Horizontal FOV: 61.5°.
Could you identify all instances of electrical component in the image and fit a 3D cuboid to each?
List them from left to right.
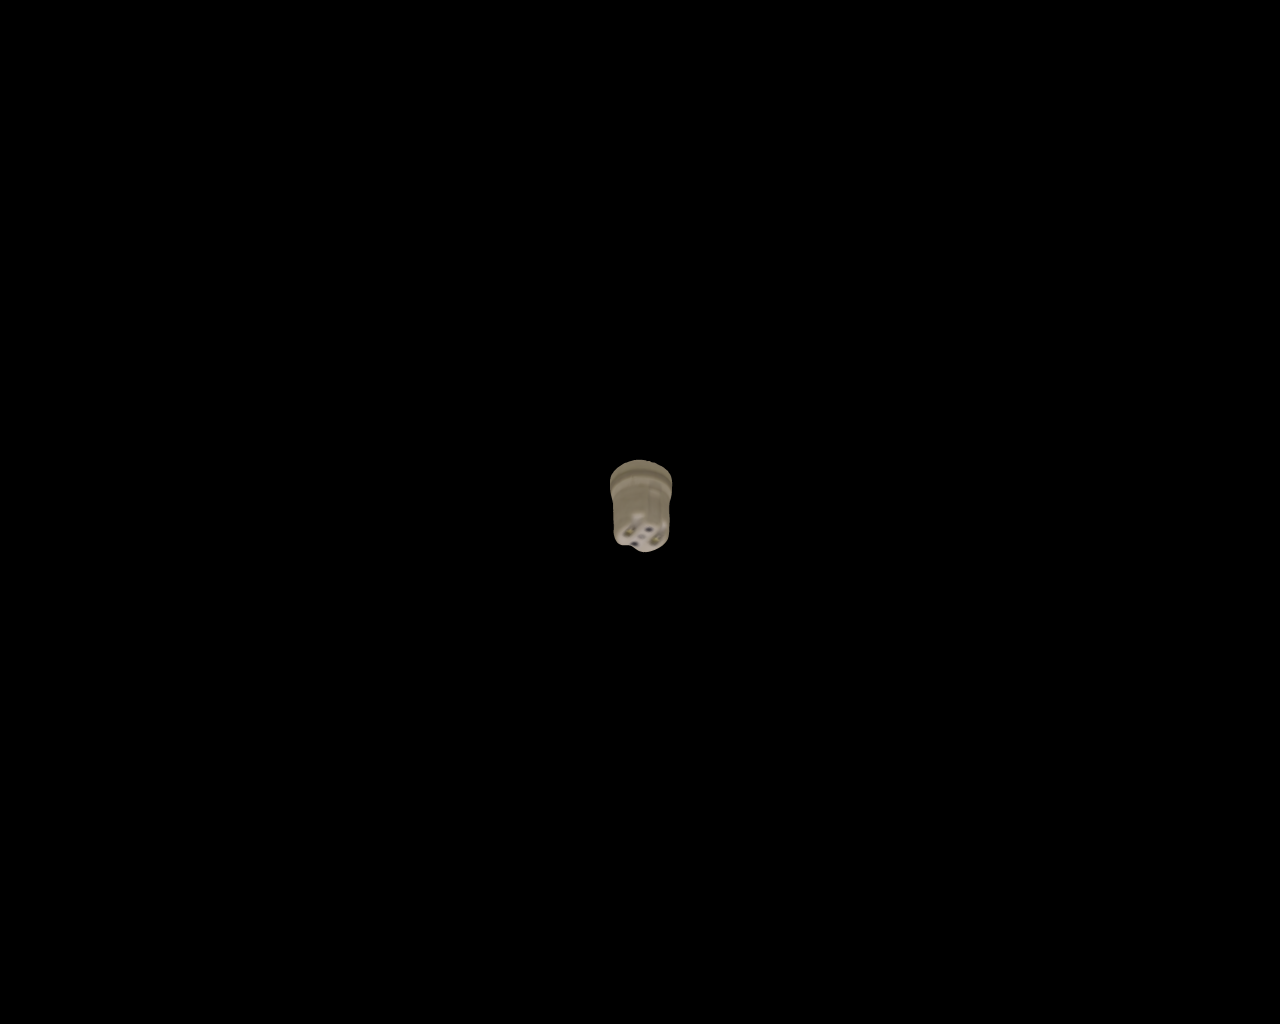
[{"bbox_3d":[0.001,-0.003,0.650,0.040,0.046,0.040,0,-36,0],"label":"electrical component"}]
